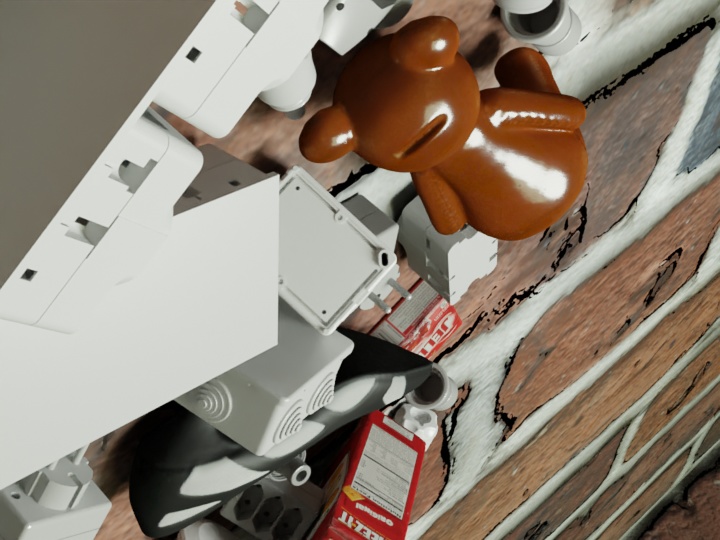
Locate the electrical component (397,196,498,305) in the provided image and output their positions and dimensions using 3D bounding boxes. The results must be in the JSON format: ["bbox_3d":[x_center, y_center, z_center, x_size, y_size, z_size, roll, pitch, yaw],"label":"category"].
[{"bbox_3d":[0.064,-0.025,0.791,0.050,0.056,0.089,-40,155,-15],"label":"electrical component"}]

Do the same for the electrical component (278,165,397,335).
[{"bbox_3d":[-0.034,-0.015,0.632,0.061,0.096,0.061,-47,-178,-3],"label":"electrical component"}]

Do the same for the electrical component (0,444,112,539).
[{"bbox_3d":[-0.182,0.128,0.632,0.066,0.047,0.076,-1,127,-57],"label":"electrical component"}]

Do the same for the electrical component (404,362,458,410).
[{"bbox_3d":[0.068,0.111,1.003,0.044,0.044,0.065,-50,159,2],"label":"electrical component"}]

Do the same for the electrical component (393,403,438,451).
[{"bbox_3d":[0.046,0.160,1.032,0.043,0.043,0.062,-17,141,-48],"label":"electrical component"}]

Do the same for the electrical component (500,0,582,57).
[{"bbox_3d":[0.124,-0.166,0.717,0.044,0.044,0.065,-55,158,12],"label":"electrical component"}]

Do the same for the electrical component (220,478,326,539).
[{"bbox_3d":[-0.066,0.179,0.868,0.047,0.066,0.076,-58,-179,17],"label":"electrical component"}]

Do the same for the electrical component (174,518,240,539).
[{"bbox_3d":[-0.119,0.238,0.842,0.051,0.080,0.080,-48,154,10],"label":"electrical component"}]

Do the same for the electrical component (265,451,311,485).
[{"bbox_3d":[-0.062,0.138,0.808,0.048,0.062,0.048,-22,128,-31],"label":"electrical component"}]

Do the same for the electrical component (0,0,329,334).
[{"bbox_3d":[-0.099,-0.080,0.413,0.186,0.105,0.060,-52,154,6],"label":"electrical component"}]

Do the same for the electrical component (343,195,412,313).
[{"bbox_3d":[0.000,0.000,0.706,0.066,0.077,0.047,-31,149,-32],"label":"electrical component"}]

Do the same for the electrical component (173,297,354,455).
[{"bbox_3d":[-0.066,0.056,0.645,0.100,0.100,0.048,-35,153,-58],"label":"electrical component"}]

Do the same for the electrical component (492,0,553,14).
[{"bbox_3d":[0.099,-0.188,0.643,0.045,0.045,0.055,-38,152,-20],"label":"electrical component"}]

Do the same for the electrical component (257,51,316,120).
[{"bbox_3d":[-0.039,-0.099,0.561,0.035,0.035,0.061,-43,156,-12],"label":"electrical component"}]

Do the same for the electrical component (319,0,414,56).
[{"bbox_3d":[0.004,-0.148,0.551,0.077,0.043,0.079,-53,154,9],"label":"electrical component"}]

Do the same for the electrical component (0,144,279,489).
[{"bbox_3d":[-0.130,0.017,0.523,0.186,0.060,0.105,-26,133,-38],"label":"electrical component"}]
